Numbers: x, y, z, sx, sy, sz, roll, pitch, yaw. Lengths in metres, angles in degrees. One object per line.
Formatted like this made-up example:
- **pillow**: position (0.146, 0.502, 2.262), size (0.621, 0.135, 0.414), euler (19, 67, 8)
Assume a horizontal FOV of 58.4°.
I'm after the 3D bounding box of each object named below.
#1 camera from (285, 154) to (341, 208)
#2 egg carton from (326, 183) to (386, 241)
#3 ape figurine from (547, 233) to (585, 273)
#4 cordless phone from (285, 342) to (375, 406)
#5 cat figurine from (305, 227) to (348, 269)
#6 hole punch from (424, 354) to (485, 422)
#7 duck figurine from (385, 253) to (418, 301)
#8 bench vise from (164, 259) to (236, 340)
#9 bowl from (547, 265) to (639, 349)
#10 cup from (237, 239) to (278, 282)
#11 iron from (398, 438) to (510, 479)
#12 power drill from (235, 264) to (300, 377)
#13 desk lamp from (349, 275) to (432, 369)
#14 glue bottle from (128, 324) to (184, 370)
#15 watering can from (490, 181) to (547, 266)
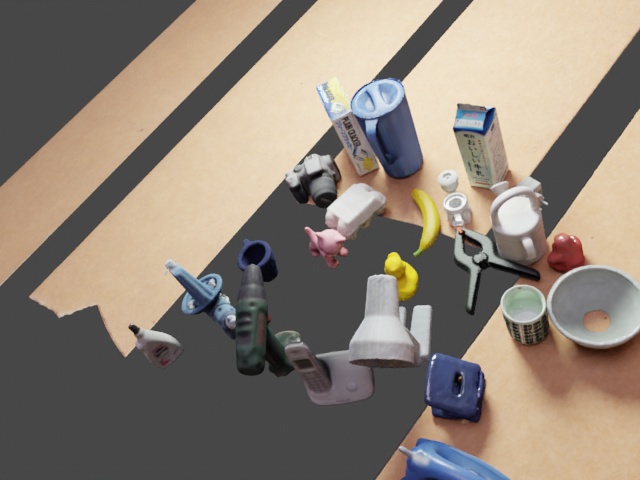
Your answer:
- **camera**: position (-0.015, -0.150, 1.516), size (0.143, 0.101, 0.136), euler (-23, 48, 10)
- **egg carton**: position (0.088, -0.073, 1.425), size (0.150, 0.070, 0.107), euler (-44, 48, -9)
- **ape figurine**: position (0.486, 0.019, 1.137), size (0.078, 0.092, 0.076), euler (-27, 48, 6)
- **cordless phone**: position (0.019, 0.252, 1.132), size (0.147, 0.186, 0.094), euler (-15, 50, 17)
- **cat figurine**: position (0.013, 0.005, 1.371), size (0.127, 0.118, 0.067), euler (30, 73, 40)
- **hole punch**: position (0.251, 0.272, 1.063), size (0.100, 0.091, 0.109), euler (-1, 55, 26)
- **duck figurine**: position (0.170, 0.076, 1.258), size (0.077, 0.086, 0.104), euler (-17, 50, 15)
- **bench vise**: position (-0.261, 0.127, 1.348), size (0.206, 0.220, 0.121), euler (12, 61, 33)
- **bowl**: position (0.508, 0.133, 1.050), size (0.167, 0.075, 0.167), euler (-14, 50, 17)
- **cup**: position (-0.151, 0.055, 1.432), size (0.092, 0.095, 0.117), euler (-36, 47, -2)
- **iron**: position (0.247, 0.403, 0.930), size (0.257, 0.142, 0.119), euler (13, 62, 34)
- **power drill**: position (-0.118, 0.195, 1.230), size (0.075, 0.209, 0.229), euler (-12, 51, 19)
- **desk lamp**: position (0.138, 0.176, 1.111), size (0.117, 0.214, 0.203), euler (-6, 53, 23)
- **glue bottle**: position (-0.399, 0.244, 1.360), size (0.078, 0.174, 0.037), euler (-45, 48, -10)
- **watering can**: position (0.393, -0.043, 1.162), size (0.101, 0.195, 0.172), euler (-38, 47, -3)
